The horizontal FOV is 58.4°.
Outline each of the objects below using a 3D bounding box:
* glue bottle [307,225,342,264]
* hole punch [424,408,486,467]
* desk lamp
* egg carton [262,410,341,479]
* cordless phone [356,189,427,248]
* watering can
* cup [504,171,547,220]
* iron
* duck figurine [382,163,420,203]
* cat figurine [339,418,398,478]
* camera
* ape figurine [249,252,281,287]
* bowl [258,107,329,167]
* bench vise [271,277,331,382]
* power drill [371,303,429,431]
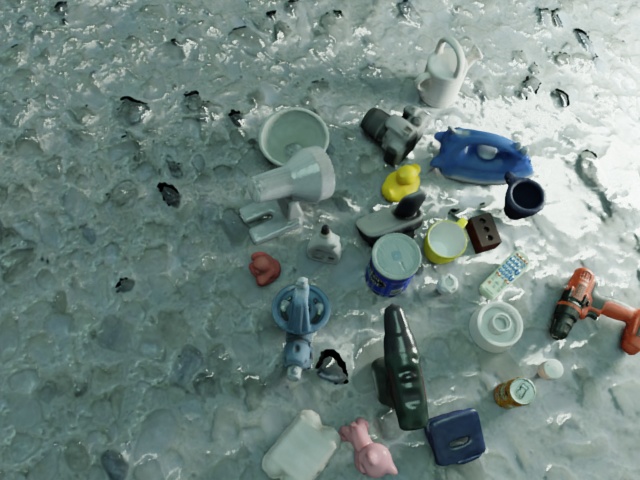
[{"bbox_3d":[0.011,0.004,1.236,0.078,0.173,0.037,13,69,4],"label":"glue bottle"},{"bbox_3d":[0.273,0.393,1.140,0.109,0.091,0.101,-16,70,-8],"label":"hole punch"},{"bbox_3d":[-0.075,-0.099,1.251,0.203,0.213,0.118,-25,72,-11],"label":"desk lamp"},{"bbox_3d":[-0.035,0.420,1.131,0.107,0.069,0.150,37,72,12],"label":"egg carton"},{"bbox_3d":[0.160,-0.058,1.258,0.148,0.185,0.094,-24,71,-10],"label":"cordless phone"},{"bbox_3d":[0.313,-0.424,1.398,0.101,0.194,0.173,39,73,13],"label":"watering can"},{"bbox_3d":[0.456,-0.096,1.331,0.092,0.095,0.117,-29,72,-12],"label":"cup"},{"bbox_3d":[0.398,-0.209,1.347,0.258,0.141,0.119,10,69,2],"label":"iron"},{"bbox_3d":[0.194,-0.141,1.344,0.105,0.086,0.077,-36,74,-14],"label":"duck figurine"},{"bbox_3d":[0.093,0.409,1.114,0.067,0.118,0.127,-29,73,-12],"label":"cat figurine"},{"bbox_3d":[0.179,-0.278,1.388,0.136,0.101,0.143,37,72,12],"label":"camera"},{"bbox_3d":[-0.124,0.059,1.254,0.076,0.092,0.078,6,69,1],"label":"ape figurine"},{"bbox_3d":[-0.062,-0.231,1.376,0.167,0.075,0.167,1,69,-2],"label":"bowl"},{"bbox_3d":[-0.030,0.168,1.147,0.121,0.220,0.207,-11,70,-6],"label":"bench vise"},{"bbox_3d":[0.153,0.257,1.125,0.075,0.208,0.229,-10,70,-5],"label":"power drill"}]
